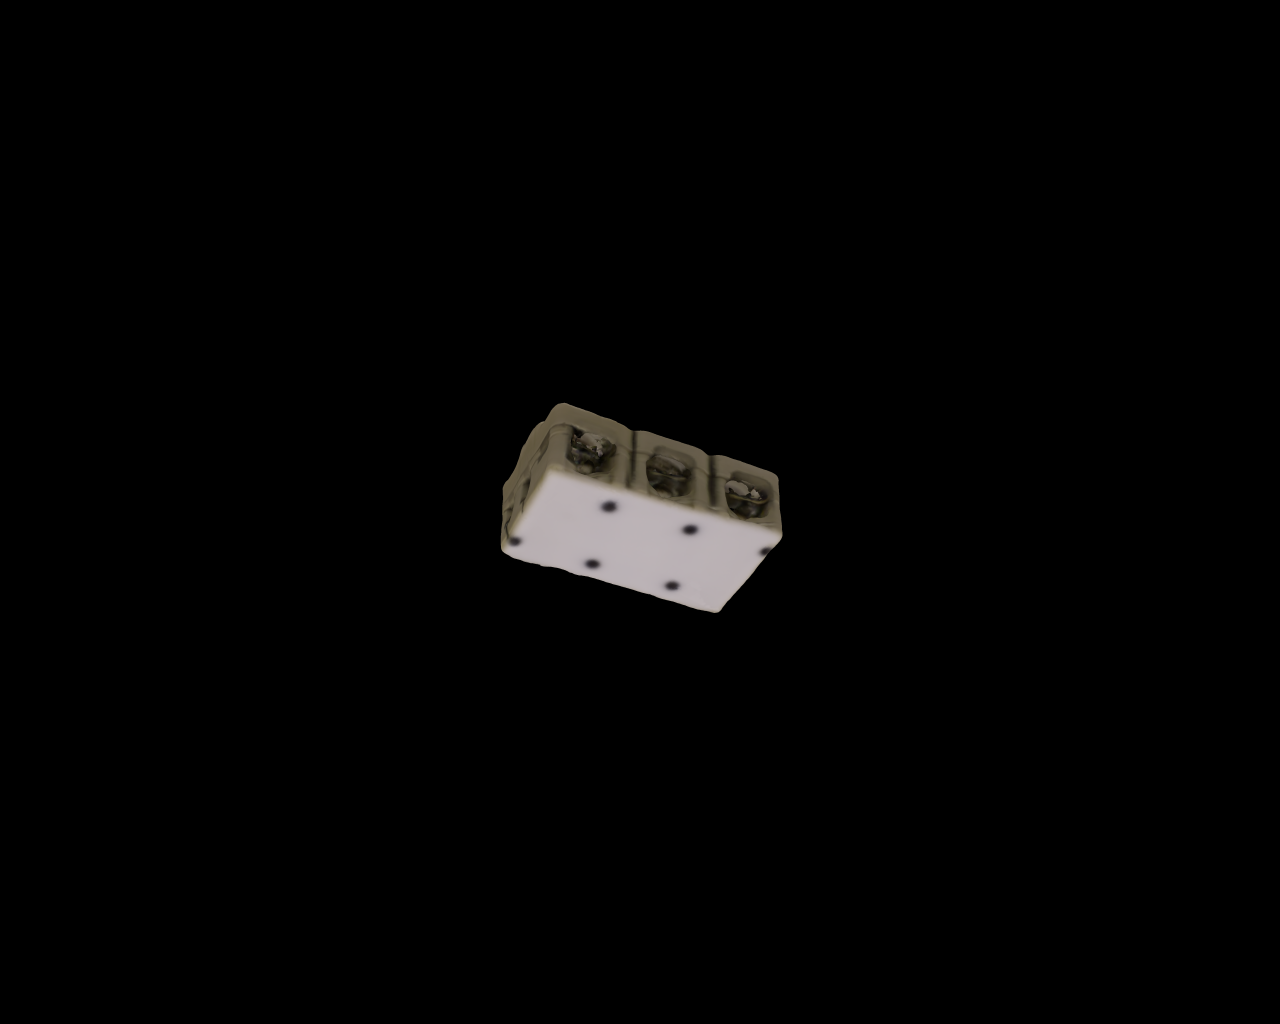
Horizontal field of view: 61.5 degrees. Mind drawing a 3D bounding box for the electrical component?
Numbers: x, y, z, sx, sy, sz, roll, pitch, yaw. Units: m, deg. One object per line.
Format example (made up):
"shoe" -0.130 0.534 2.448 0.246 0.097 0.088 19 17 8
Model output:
"electrical component" 0.001 -0.003 0.650 0.150 0.062 0.089 18 -44 -19
